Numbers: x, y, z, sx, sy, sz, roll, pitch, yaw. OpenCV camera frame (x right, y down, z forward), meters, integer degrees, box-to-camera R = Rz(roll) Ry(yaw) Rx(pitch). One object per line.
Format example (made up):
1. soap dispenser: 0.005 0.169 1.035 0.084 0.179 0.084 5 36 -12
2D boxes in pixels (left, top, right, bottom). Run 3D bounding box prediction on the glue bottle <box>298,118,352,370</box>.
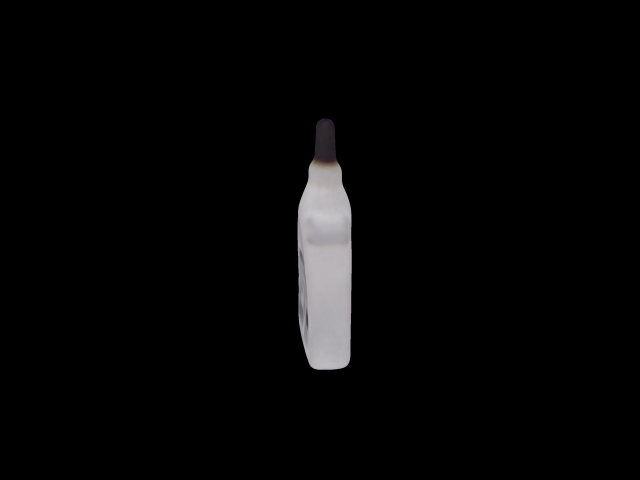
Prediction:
1. glue bottle: 0.004 0.001 0.400 0.037 0.173 0.078 -4 28 -7
